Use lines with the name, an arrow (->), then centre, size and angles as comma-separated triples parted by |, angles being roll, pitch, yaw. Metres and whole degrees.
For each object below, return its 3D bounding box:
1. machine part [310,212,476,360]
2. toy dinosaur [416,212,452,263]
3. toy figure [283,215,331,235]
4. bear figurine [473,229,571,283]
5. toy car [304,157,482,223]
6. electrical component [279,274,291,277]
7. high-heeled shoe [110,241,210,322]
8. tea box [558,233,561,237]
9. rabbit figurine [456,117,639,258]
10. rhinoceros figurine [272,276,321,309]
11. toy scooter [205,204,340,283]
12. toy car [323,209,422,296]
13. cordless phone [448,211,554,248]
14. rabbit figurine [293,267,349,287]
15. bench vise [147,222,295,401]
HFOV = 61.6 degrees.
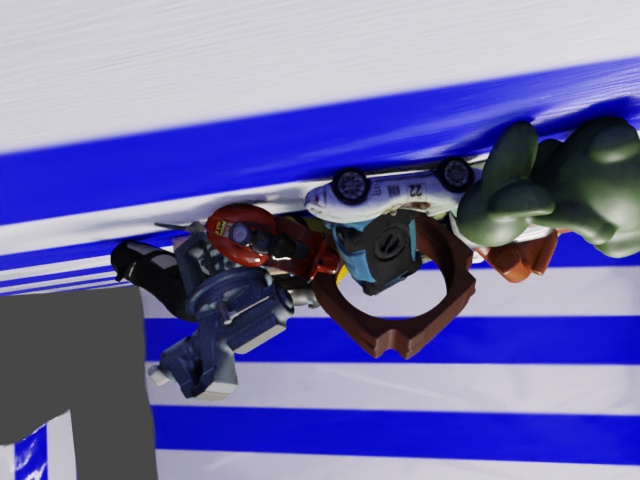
machine part -> 0.104, 0.054, 0.781 | 0.201, 0.202, 0.087 | -38, 151, -18
toy dinosaur -> 0.257, -0.020, 1.058 | 0.471, 0.105, 0.199 | -13, 176, -37
toy figure -> -0.002, -0.006, 0.873 | 0.180, 0.082, 0.089 | 0, 155, -17
bear figurine -> 0.348, -0.024, 0.861 | 0.196, 0.120, 0.131 | -46, 137, 12
toy car -> 0.083, -0.050, 0.581 | 0.202, 0.056, 0.073 | -8, 176, -12
electrical component -> -0.106, 0.047, 1.148 | 0.058, 0.114, 0.134 | -5, 178, 26
high-heeled shoe -> -0.219, 0.060, 0.872 | 0.249, 0.086, 0.145 | 15, -165, -9
tea box -> 0.418, -0.013, 1.037 | 0.068, 0.169, 0.098 | 39, -163, 23
rabbit figurine -> 0.207, -0.035, 0.498 | 0.170, 0.121, 0.159 | -20, 159, 25
rhinoceros figurine -> -0.076, 0.100, 0.963 | 0.190, 0.073, 0.112 | -7, 176, -11
toy scooter -> -0.045, 0.009, 0.657 | 0.184, 0.075, 0.135 | 18, -178, -22
toy car -> 0.066, -0.011, 0.694 | 0.109, 0.161, 0.103 | -29, -138, -10
cordless phone -> 0.248, -0.056, 0.748 | 0.147, 0.088, 0.184 | -9, 162, 21
rabbit figurine -> -0.016, 0.033, 1.085 | 0.122, 0.162, 0.173 | 3, 163, 25
bench vise -> -0.153, 0.087, 0.732 | 0.223, 0.241, 0.128 | -38, 151, 21
